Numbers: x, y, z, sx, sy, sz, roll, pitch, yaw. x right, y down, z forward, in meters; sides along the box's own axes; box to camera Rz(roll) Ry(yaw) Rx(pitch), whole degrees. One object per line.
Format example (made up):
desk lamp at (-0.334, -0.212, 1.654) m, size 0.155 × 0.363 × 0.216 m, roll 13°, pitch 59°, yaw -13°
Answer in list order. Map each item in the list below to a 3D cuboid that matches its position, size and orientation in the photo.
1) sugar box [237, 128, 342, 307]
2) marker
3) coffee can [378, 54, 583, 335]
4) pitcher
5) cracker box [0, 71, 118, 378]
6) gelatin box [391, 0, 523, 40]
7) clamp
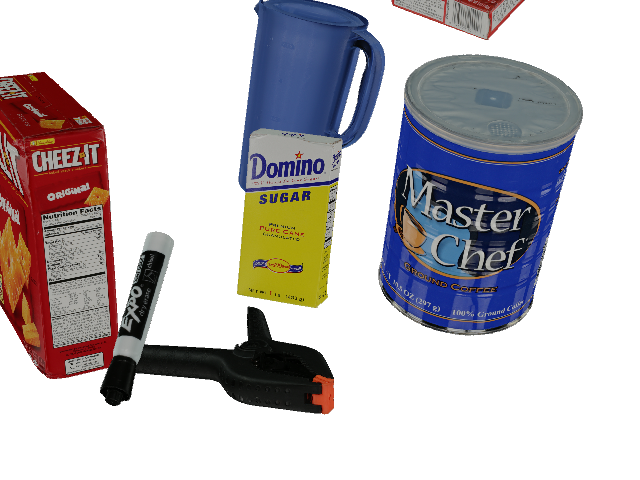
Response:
sugar box at (-0.033, -0.024, 1.120) m, size 0.093 × 0.176 × 0.048 m, roll 8°, pitch 16°, yaw 14°
marker at (-0.115, 0.048, 0.669) m, size 0.020 × 0.121 × 0.020 m, roll 7°, pitch -35°, yaw 5°
coffee can at (0.094, -0.028, 0.653) m, size 0.103 × 0.140 × 0.103 m, roll 4°, pitch 37°, yaw -3°
pitcher at (-0.021, -0.165, 1.302) m, size 0.144 × 0.243 × 0.149 m, roll 5°, pitch 23°, yaw -15°
cracker box at (-0.232, -0.015, 0.895) m, size 0.072 × 0.214 × 0.164 m, roll -13°, pitch 28°, yaw -27°
gelatin box at (0.109, -0.198, 0.820) m, size 0.089 × 0.030 × 0.073 m, roll 27°, pitch 55°, yaw 25°
clamp at (-0.057, 0.105, 0.951) m, size 0.210 × 0.036 × 0.164 m, roll 12°, pitch 21°, yaw 39°
